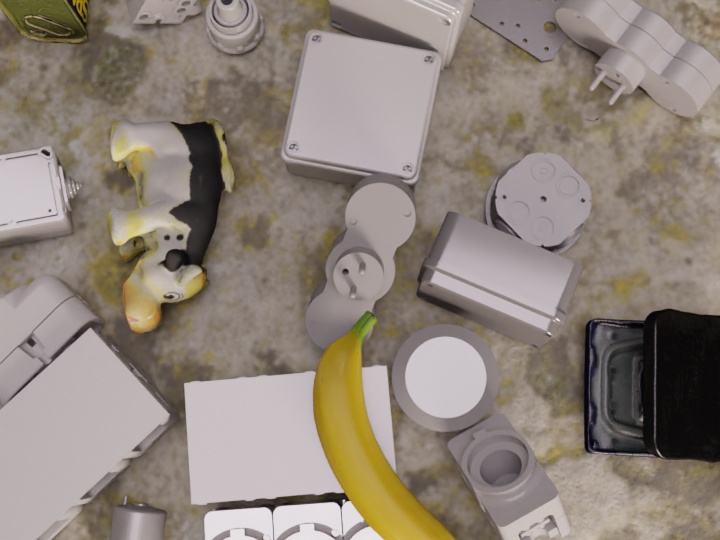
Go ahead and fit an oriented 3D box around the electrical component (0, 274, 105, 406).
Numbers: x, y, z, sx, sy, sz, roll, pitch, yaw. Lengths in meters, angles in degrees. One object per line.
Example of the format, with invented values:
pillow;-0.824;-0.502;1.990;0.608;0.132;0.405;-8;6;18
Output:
electrical component;-0.254;0.052;0.828;0.059;0.053;0.095;43;84;7

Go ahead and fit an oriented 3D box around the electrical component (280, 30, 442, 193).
electrical component;0.001;-0.124;0.853;0.109;0.056;0.108;11;81;2

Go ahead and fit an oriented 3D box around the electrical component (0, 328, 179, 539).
electrical component;-0.223;0.129;0.812;0.150;0.061;0.089;-43;83;-6

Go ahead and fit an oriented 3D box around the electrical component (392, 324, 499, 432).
electrical component;0.064;0.083;0.822;0.080;0.051;0.080;0;81;0

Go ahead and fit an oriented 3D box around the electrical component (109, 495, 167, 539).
electrical component;-0.170;0.211;0.809;0.040;0.040;0.078;7;82;2

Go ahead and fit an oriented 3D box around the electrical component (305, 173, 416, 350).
electrical component;0.000;0.000;0.799;0.052;0.073;0.138;21;106;-3

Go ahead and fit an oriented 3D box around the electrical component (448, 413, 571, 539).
electrical component;0.107;0.155;0.785;0.050;0.055;0.089;-29;41;-4

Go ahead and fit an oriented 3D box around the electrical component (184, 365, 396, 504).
electrical component;-0.051;0.124;0.811;0.150;0.061;0.089;-5;81;0

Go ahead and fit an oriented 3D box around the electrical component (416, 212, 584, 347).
electrical component;0.104;0.009;0.820;0.113;0.078;0.057;23;79;4

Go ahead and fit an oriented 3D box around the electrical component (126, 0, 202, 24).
electrical component;-0.166;-0.234;0.874;0.066;0.048;0.055;-9;72;-35

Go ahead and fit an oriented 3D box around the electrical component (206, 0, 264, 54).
electrical component;-0.103;-0.205;0.863;0.048;0.062;0.048;0;81;0

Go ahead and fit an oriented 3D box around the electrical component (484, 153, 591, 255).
electrical component;0.140;-0.050;0.842;0.080;0.051;0.080;0;81;0

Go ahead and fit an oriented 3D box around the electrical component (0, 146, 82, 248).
electrical component;-0.266;-0.055;0.845;0.096;0.061;0.061;-11;81;-9

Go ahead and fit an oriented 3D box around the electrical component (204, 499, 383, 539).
electrical component;-0.036;0.218;0.796;0.150;0.061;0.089;-4;81;0

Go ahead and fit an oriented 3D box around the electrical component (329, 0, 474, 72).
electrical component;0.033;-0.217;0.841;0.109;0.108;0.056;25;79;4

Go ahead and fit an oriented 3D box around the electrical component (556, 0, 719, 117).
electrical component;0.213;-0.166;0.858;0.138;0.052;0.073;38;83;3
